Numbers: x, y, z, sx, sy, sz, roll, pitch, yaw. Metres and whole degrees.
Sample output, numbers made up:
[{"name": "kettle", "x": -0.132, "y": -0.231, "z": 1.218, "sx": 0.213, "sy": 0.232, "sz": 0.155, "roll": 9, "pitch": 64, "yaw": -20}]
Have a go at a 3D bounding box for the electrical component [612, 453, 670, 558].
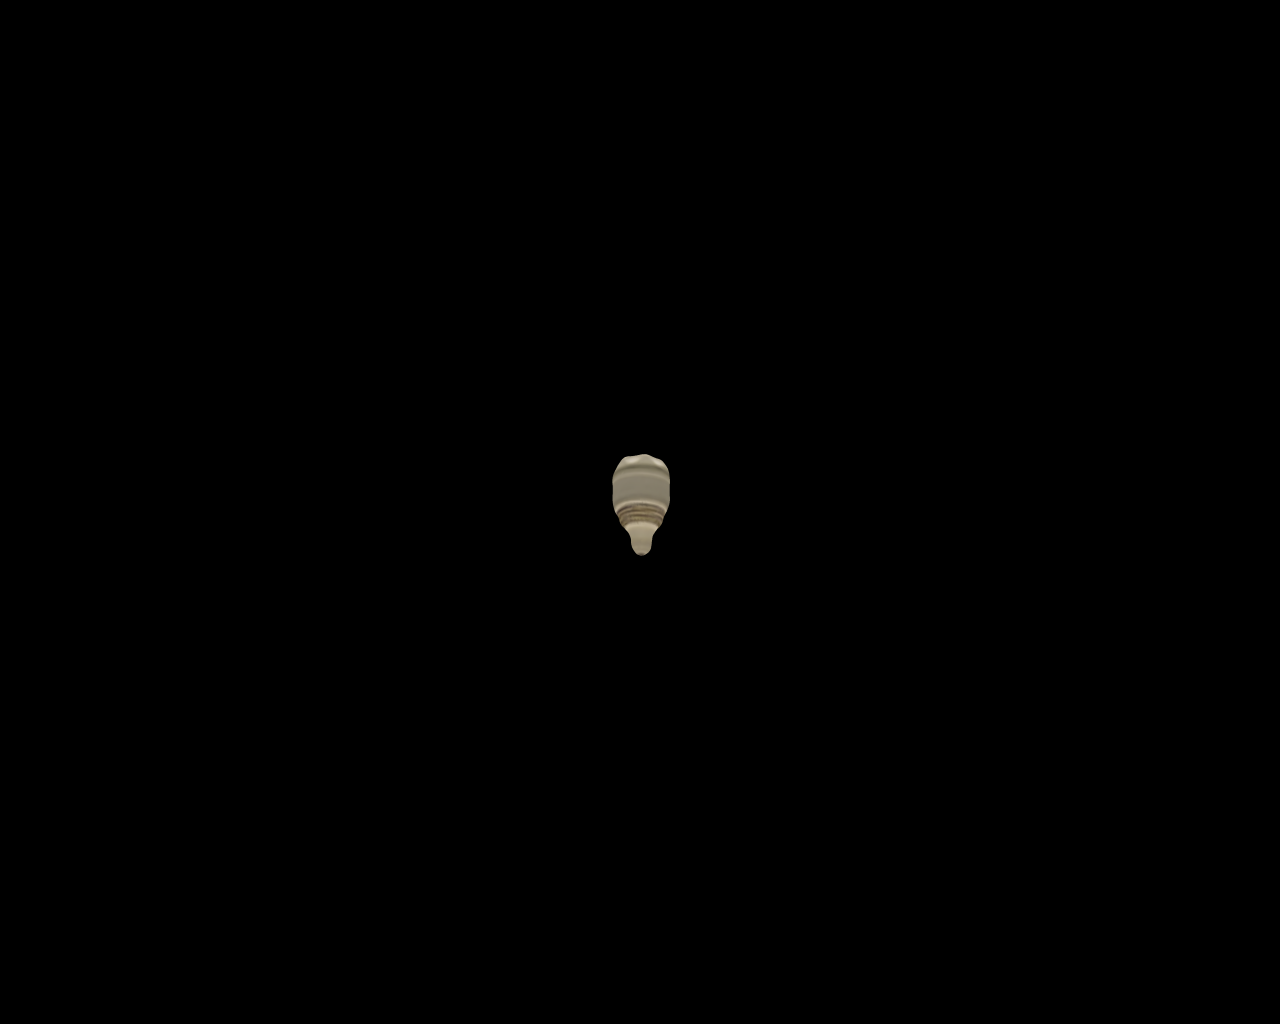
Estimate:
[{"name": "electrical component", "x": 0.001, "y": -0.003, "z": 0.650, "sx": 0.035, "sy": 0.061, "sz": 0.035, "roll": 0, "pitch": -22, "yaw": 0}]
